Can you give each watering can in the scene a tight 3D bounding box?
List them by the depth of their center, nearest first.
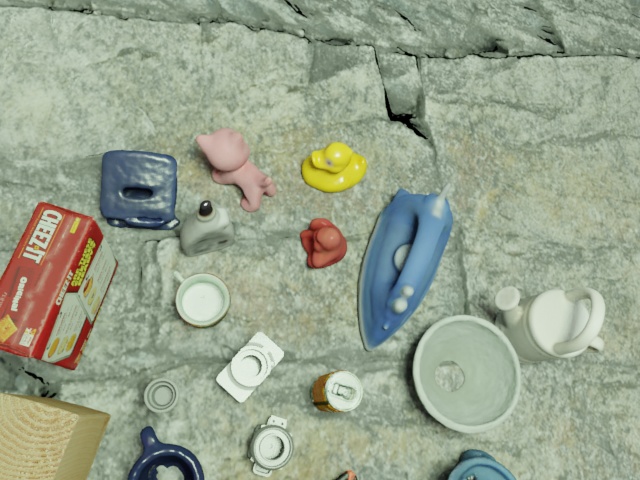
[{"bbox_3d":[0.336,0.123,0.834,0.173,0.194,0.101,3,73,-10],"label":"watering can"}]

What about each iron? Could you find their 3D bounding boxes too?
[{"bbox_3d":[0.131,0.038,0.845,0.118,0.141,0.258,23,71,-4],"label":"iron"}]

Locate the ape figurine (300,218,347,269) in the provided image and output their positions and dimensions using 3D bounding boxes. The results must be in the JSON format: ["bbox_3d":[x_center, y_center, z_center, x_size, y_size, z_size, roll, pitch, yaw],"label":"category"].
[{"bbox_3d":[0.008,0.003,0.856,0.076,0.092,0.078,23,71,-4],"label":"ape figurine"}]

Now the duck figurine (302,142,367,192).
[{"bbox_3d":[0.028,-0.123,0.901,0.105,0.086,0.077,-3,75,-12],"label":"duck figurine"}]

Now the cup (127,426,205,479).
[{"bbox_3d":[-0.198,0.294,0.728,0.092,0.095,0.118,-23,79,-17],"label":"cup"}]

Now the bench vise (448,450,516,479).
[{"bbox_3d":[0.216,0.377,0.722,0.121,0.219,0.207,12,72,-7],"label":"bench vise"}]

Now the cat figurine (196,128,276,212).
[{"bbox_3d":[-0.121,-0.115,0.851,0.128,0.117,0.067,40,71,2],"label":"cat figurine"}]

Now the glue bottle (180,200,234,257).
[{"bbox_3d":[-0.155,-0.021,0.787,0.078,0.173,0.037,-15,77,-15],"label":"glue bottle"}]

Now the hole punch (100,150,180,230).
[{"bbox_3d":[-0.256,-0.070,0.824,0.109,0.091,0.101,3,73,-11],"label":"hole punch"}]

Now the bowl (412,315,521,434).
[{"bbox_3d":[0.206,0.199,0.849,0.167,0.074,0.167,3,73,-11],"label":"bowl"}]
